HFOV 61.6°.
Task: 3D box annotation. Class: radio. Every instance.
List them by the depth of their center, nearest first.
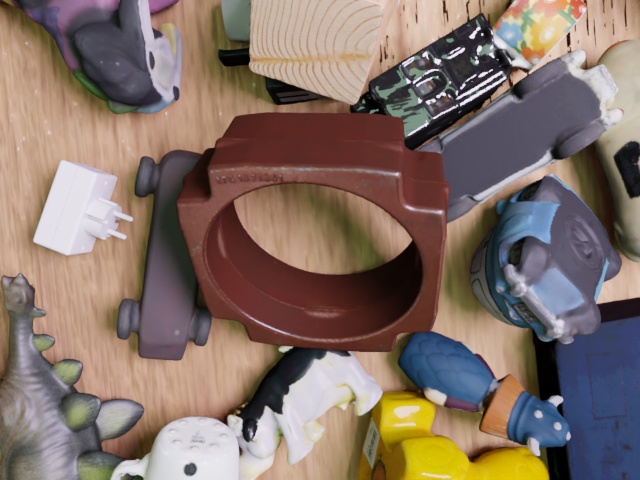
[{"bbox_3d":[0.280,0.174,0.493,0.131,0.073,0.229,-8,90,5],"label":"radio"}]

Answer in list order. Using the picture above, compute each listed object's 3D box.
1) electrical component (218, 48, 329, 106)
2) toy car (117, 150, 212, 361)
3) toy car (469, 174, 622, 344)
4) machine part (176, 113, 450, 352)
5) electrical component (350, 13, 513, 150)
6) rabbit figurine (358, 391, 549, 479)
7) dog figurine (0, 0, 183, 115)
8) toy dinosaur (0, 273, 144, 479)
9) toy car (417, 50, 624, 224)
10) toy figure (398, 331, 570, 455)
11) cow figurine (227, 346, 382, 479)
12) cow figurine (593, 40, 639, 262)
[{"bbox_3d":[-0.032,-0.155,0.495,0.119,0.075,0.047,-5,92,0],"label":"electrical component"},{"bbox_3d":[-0.141,0.014,0.520,0.089,0.053,0.202,7,94,-17],"label":"toy car"},{"bbox_3d":[0.186,0.025,0.472,0.109,0.162,0.103,46,138,-7],"label":"toy car"},{"bbox_3d":[-0.001,-0.001,0.444,0.202,0.087,0.200,3,132,10],"label":"machine part"},{"bbox_3d":[0.088,-0.119,0.469,0.134,0.115,0.058,-32,85,5],"label":"electrical component"},{"bbox_3d":[0.127,0.233,0.486,0.173,0.122,0.162,6,94,-16],"label":"rabbit figurine"},{"bbox_3d":[-0.242,-0.213,0.493,0.219,0.108,0.191,4,96,8],"label":"dog figurine"},{"bbox_3d":[-0.267,0.263,0.515,0.199,0.105,0.470,2,97,0],"label":"toy dinosaur"},{"bbox_3d":[0.151,-0.079,0.463,0.202,0.056,0.073,-32,89,32],"label":"toy car"},{"bbox_3d":[0.146,0.136,0.486,0.155,0.057,0.064,31,88,24],"label":"toy figure"},{"bbox_3d":[-0.032,0.155,0.511,0.167,0.068,0.098,-36,85,2],"label":"cow figurine"},{"bbox_3d":[0.279,-0.076,0.466,0.127,0.085,0.194,-10,88,10],"label":"cow figurine"}]
